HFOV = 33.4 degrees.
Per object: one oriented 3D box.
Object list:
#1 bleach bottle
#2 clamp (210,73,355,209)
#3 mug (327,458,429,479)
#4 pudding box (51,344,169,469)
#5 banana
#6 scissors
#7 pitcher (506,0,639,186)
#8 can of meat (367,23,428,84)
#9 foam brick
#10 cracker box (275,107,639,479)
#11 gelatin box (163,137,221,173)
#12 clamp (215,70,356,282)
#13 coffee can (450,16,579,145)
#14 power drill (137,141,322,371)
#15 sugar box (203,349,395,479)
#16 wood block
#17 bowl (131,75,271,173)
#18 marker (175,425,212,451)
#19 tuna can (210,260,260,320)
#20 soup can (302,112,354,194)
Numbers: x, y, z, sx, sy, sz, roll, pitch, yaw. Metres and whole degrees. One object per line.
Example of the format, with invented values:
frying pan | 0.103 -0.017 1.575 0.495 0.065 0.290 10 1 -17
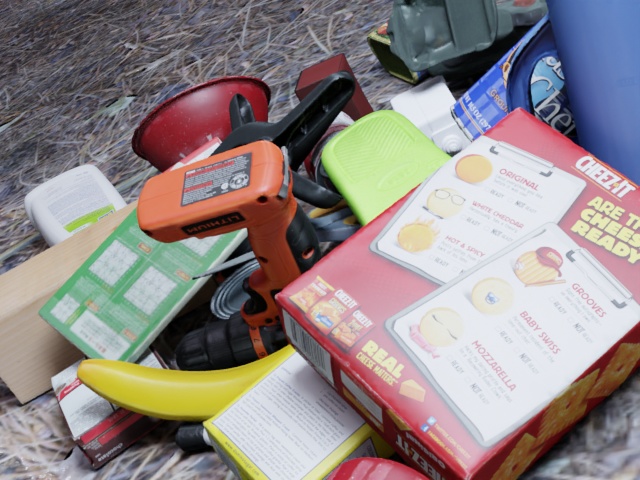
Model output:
bleach bottle | -0.244 -0.005 1.131 0.102 0.068 0.251 -30 29 -9
clamp | -0.039 -0.062 0.903 0.172 0.039 0.120 -24 48 37
mug | 0.035 0.172 0.547 0.117 0.093 0.081 20 42 18
pudding box | -0.164 0.123 0.862 0.090 0.039 0.114 -34 30 -10
banana | -0.080 0.101 0.780 0.198 0.069 0.037 -14 11 15
scissors | -0.006 0.001 0.877 0.096 0.016 0.201 6 23 34
pitcher | 0.207 -0.116 0.690 0.149 0.243 0.145 -29 23 -14
can of meat | 0.110 -0.220 1.168 0.084 0.057 0.102 -36 27 -6
foam brick | 0.015 -0.142 1.101 0.053 0.078 0.051 -20 29 20
cracker box | 0.107 0.037 0.648 0.213 0.072 0.164 -37 57 -19
gelatin box | -0.125 -0.058 1.092 0.073 0.030 0.089 -36 -15 -15
clamp | -0.058 -0.057 0.976 0.165 0.036 0.210 6 72 51
coffee can | 0.185 -0.114 0.815 0.140 0.102 0.103 -44 22 19
power drill | -0.053 0.025 0.764 0.185 0.187 0.057 -18 44 15
sugar box | 0.020 0.100 0.696 0.176 0.048 0.093 -36 47 -19
wood block | -0.205 0.047 0.973 0.206 0.090 0.090 -29 27 0
bowl | -0.116 -0.107 1.138 0.162 0.055 0.162 -23 -18 -8
marker | -0.052 0.134 0.755 0.121 0.020 0.020 -13 31 29
tuna can | -0.045 0.048 0.879 0.086 0.033 0.086 -23 28 12
soup can | 0.017 -0.080 1.002 0.068 0.068 0.102 -30 27 -1
